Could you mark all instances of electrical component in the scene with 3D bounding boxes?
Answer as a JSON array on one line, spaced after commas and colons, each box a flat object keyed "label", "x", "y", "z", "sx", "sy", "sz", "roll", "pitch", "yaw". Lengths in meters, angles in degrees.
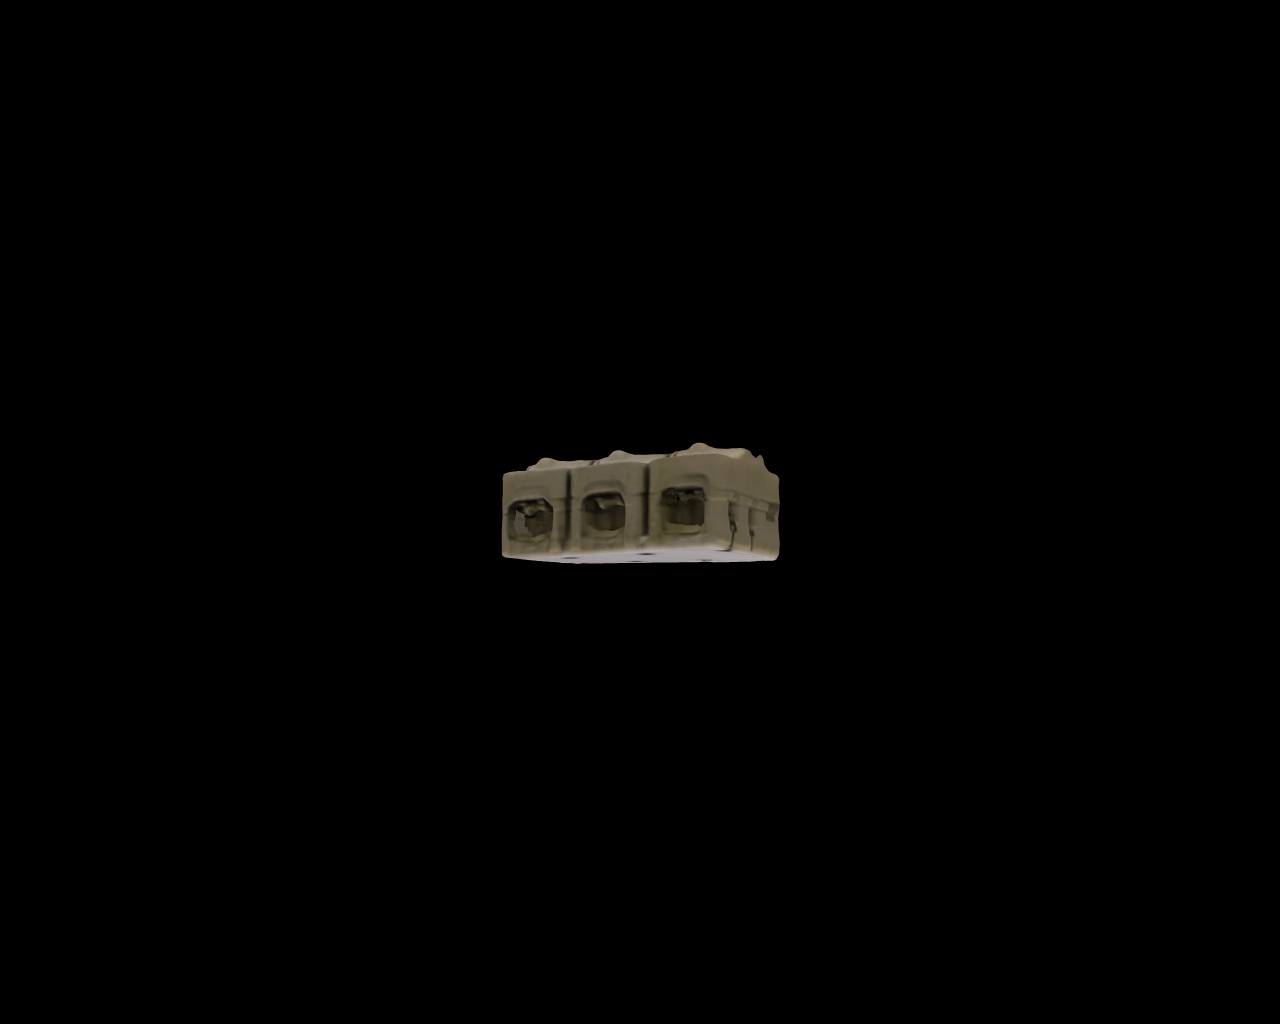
[{"label": "electrical component", "x": 0.001, "y": -0.003, "z": 0.650, "sx": 0.150, "sy": 0.061, "sz": 0.089, "roll": -4, "pitch": -7, "yaw": 29}]
